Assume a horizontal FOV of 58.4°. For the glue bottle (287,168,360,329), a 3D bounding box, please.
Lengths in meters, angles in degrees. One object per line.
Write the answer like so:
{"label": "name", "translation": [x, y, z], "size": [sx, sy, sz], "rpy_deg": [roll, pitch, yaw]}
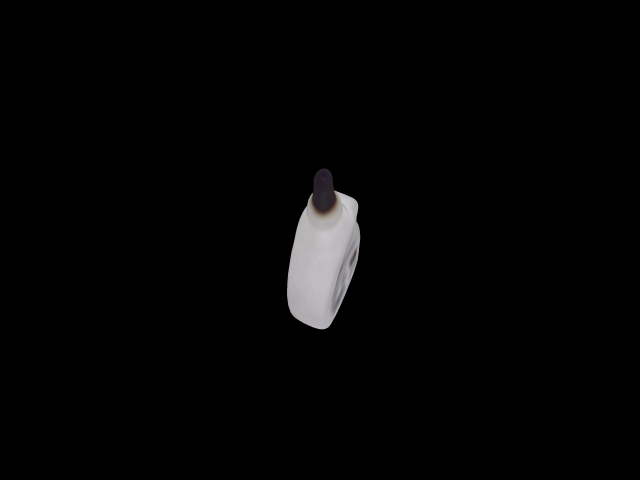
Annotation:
{"label": "glue bottle", "translation": [0.004, 0.001, 0.400], "size": [0.037, 0.173, 0.078], "rpy_deg": [21, 65, 11]}
